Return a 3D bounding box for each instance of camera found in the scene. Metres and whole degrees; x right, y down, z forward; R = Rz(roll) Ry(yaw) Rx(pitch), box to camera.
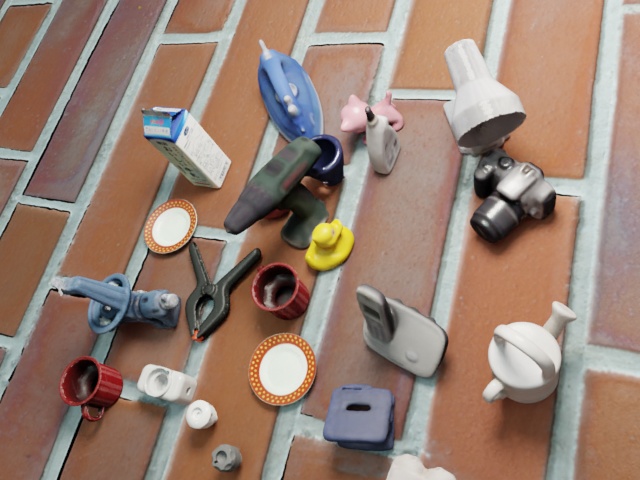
[{"bbox_3d":[0.314,-0.074,0.995,0.137,0.101,0.142,-45,60,-4],"label":"camera"}]

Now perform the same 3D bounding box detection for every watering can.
[{"bbox_3d":[0.299,0.164,0.832,0.100,0.194,0.173,17,73,26],"label":"watering can"}]

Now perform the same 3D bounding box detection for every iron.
[{"bbox_3d":[-0.068,-0.306,1.217,0.118,0.142,0.258,-27,60,6],"label":"iron"}]

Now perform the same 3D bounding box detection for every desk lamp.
[{"bbox_3d":[0.277,-0.238,1.020,0.118,0.214,0.203,-20,61,10],"label":"desk lamp"}]

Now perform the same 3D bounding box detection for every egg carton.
[{"bbox_3d":[0.137,0.404,0.849,0.107,0.070,0.150,16,72,25],"label":"egg carton"}]

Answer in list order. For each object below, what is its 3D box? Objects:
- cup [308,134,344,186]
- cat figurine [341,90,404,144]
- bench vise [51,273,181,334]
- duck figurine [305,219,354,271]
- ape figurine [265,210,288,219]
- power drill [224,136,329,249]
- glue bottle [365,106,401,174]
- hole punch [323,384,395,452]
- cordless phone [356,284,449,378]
[{"bbox_3d":[0.000,-0.143,1.142,0.117,0.095,0.091,-28,60,5],"label":"cup"},{"bbox_3d":[0.095,-0.252,1.147,0.128,0.118,0.067,-31,59,4],"label":"cat figurine"},{"bbox_3d":[-0.380,0.102,1.089,0.207,0.220,0.121,-21,60,9],"label":"bench vise"},{"bbox_3d":[0.010,0.004,1.074,0.104,0.086,0.077,-42,59,-3],"label":"duck figurine"},{"bbox_3d":[-0.106,-0.086,1.155,0.076,0.092,0.078,26,77,28],"label":"ape figurine"},{"bbox_3d":[-0.064,-0.068,1.064,0.075,0.209,0.230,27,77,28],"label":"power drill"},{"bbox_3d":[0.111,-0.198,1.084,0.037,0.173,0.078,17,73,26],"label":"glue bottle"},{"bbox_3d":[0.063,0.282,0.921,0.108,0.091,0.101,-4,65,18],"label":"hole punch"},{"bbox_3d":[0.125,0.139,0.912,0.147,0.185,0.094,24,76,28],"label":"cordless phone"}]
